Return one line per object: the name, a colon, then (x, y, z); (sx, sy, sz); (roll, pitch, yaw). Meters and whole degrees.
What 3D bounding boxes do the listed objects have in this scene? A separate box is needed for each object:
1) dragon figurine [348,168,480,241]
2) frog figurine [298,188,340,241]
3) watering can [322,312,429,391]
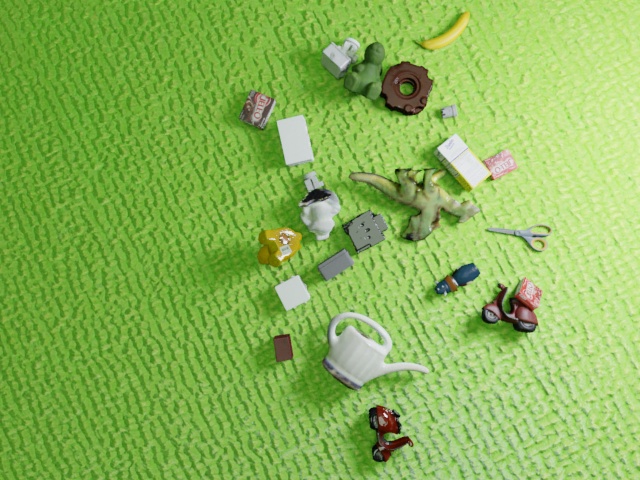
dragon figurine: (0.303, -0.113, 1.663); (0.410, 0.123, 0.241); (-3, 96, 6)
frog figurine: (0.005, -0.086, 1.700); (0.137, 0.125, 0.156); (-24, 123, -4)
watering can: (0.156, 0.387, 1.650); (0.348, 0.104, 0.224); (37, 93, 5)
